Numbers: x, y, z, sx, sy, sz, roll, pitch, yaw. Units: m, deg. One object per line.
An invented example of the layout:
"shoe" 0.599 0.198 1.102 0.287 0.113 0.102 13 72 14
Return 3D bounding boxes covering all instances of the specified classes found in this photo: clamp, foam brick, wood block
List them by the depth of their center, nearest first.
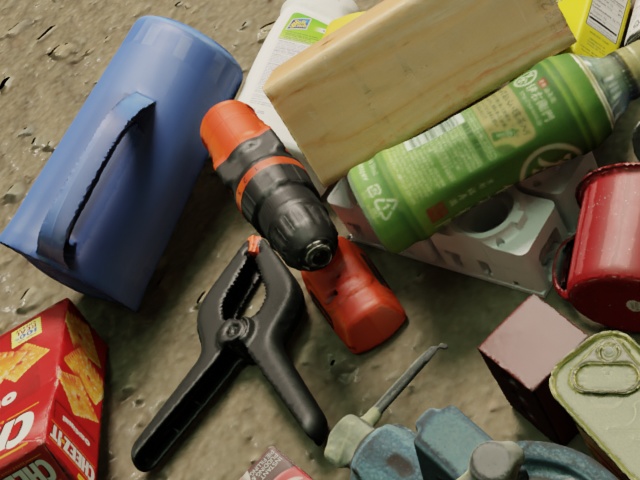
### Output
"foam brick" 0.145 0.084 0.681 0.051 0.078 0.053 -41 44 -7
"wood block" 0.071 -0.136 0.788 0.206 0.090 0.090 -29 14 13
"clamp" -0.069 0.087 0.843 0.165 0.036 0.210 -18 45 19

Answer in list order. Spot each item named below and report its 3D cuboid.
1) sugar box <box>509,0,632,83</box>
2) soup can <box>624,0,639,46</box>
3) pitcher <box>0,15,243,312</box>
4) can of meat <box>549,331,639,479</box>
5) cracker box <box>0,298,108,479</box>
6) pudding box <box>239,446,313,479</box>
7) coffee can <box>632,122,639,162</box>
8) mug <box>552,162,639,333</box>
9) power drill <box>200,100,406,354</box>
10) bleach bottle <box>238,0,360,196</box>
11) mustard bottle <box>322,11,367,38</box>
"sugar box" 0.199 -0.160 0.849 0.093 0.048 0.176 -36 30 56
"soup can" 0.278 -0.177 0.824 0.069 0.068 0.102 3 56 34
"pitcher" -0.165 -0.070 0.921 0.149 0.144 0.243 16 77 50
"can of meat" 0.190 0.115 0.622 0.057 0.084 0.102 -38 44 -1
"cracker box" -0.256 0.154 0.837 0.164 0.072 0.214 -30 25 6
"pudding box" -0.036 0.208 0.719 0.113 0.039 0.090 -48 45 -12
"coffee can" 0.293 -0.100 0.726 0.103 0.102 0.140 21 67 42
"mug" 0.201 0.011 0.708 0.117 0.093 0.081 -17 48 49
"power drill" -0.005 0.001 0.767 0.057 0.187 0.184 -34 42 1
"bleach bottle" -0.008 -0.154 0.982 0.102 0.068 0.250 19 52 2
"mustard bottle" 0.100 -0.162 0.884 0.192 0.096 0.058 -10 43 38
